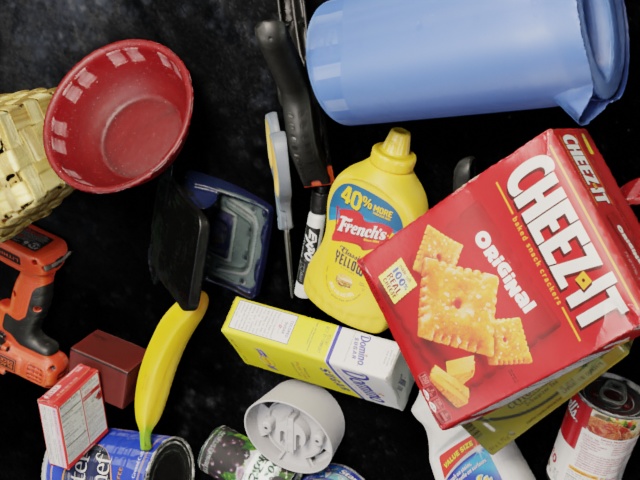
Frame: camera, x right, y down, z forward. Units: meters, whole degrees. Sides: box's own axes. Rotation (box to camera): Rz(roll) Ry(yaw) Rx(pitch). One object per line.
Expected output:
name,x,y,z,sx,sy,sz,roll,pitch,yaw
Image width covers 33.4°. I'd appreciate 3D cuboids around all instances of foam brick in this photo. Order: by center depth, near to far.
foam brick,-0.234,0.144,1.193,0.078,0.052,0.051,20,118,19

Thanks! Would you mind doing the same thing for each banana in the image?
banana,-0.162,0.128,1.148,0.070,0.037,0.198,43,119,47

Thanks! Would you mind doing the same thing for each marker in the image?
marker,-0.007,0.001,1.040,0.020,0.020,0.121,20,118,18

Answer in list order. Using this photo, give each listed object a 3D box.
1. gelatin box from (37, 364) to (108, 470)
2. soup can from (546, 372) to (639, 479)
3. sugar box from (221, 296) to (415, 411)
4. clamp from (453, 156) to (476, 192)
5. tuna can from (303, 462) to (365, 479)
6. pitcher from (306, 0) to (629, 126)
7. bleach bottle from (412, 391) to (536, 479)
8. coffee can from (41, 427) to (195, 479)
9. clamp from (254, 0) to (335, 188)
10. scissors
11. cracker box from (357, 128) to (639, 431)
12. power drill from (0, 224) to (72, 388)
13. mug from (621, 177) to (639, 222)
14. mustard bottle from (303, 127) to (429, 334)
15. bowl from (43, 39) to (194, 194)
gelatin box,-0.266,0.190,1.152,0.030,0.073,0.089,11,121,24
soup can,0.249,0.178,0.960,0.068,0.068,0.102,21,119,17
sugar box,0.000,0.112,1.043,0.176,0.048,0.093,16,158,22
clamp,0.133,0.007,0.962,0.120,0.039,0.172,46,123,5
tuna can,0.014,0.283,1.140,0.086,0.033,0.086,10,115,22
pitcher,0.115,-0.170,0.855,0.243,0.149,0.145,-5,124,31
bleach bottle,0.152,0.231,1.034,0.103,0.068,0.251,-25,96,32
coffee can,-0.228,0.266,1.211,0.140,0.102,0.103,3,112,25
clamp,-0.018,-0.143,0.941,0.036,0.164,0.210,-6,132,10
scissors,-0.037,-0.039,1.031,0.016,0.096,0.202,-8,142,-5
cracker box,0.150,0.035,0.849,0.214,0.071,0.164,-36,72,36
power drill,-0.363,0.064,1.222,0.184,0.057,0.188,22,122,12
mug,0.277,0.001,0.862,0.117,0.081,0.093,19,118,18
mustard bottle,0.049,-0.014,0.982,0.096,0.058,0.192,30,121,26
bowl,-0.185,-0.111,1.033,0.162,0.055,0.162,-7,68,18
